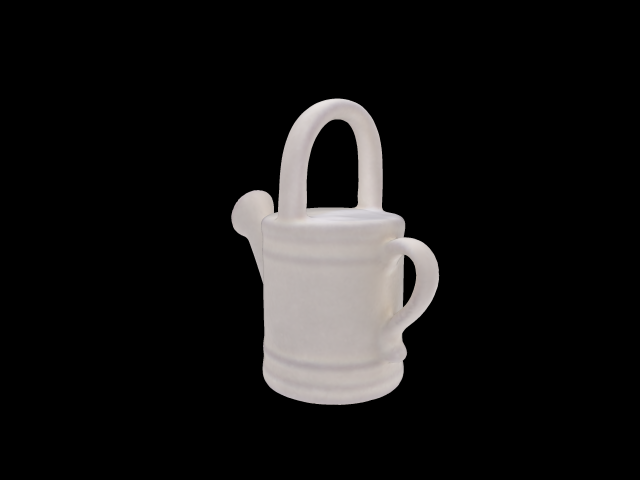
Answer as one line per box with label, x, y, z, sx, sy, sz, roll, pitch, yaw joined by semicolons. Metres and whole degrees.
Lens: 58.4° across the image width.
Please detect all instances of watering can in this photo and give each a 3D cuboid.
watering can;0.002;0.002;0.398;0.172;0.194;0.101;4;10;22
